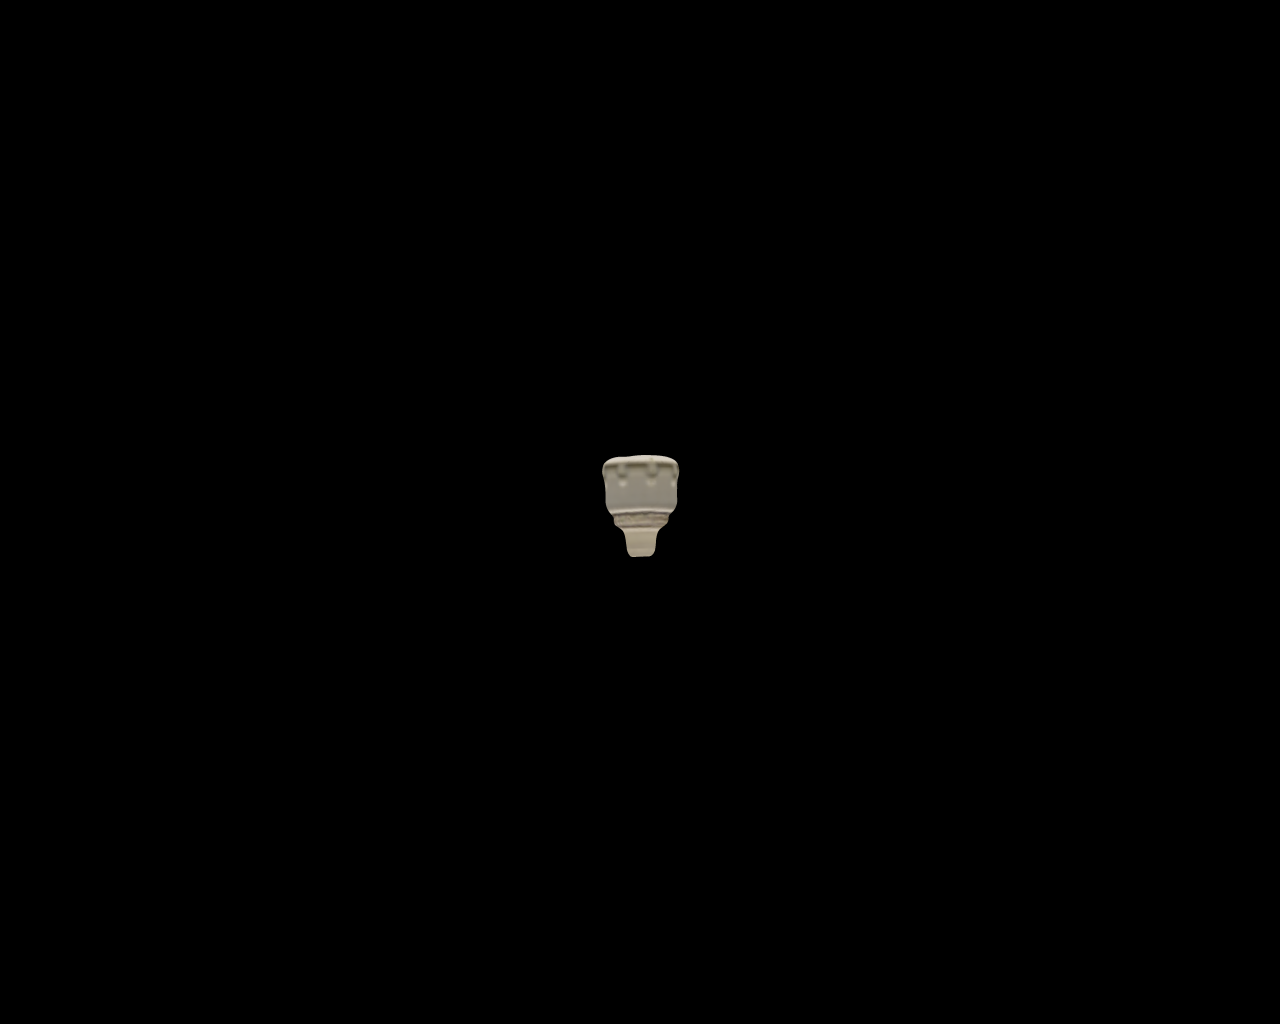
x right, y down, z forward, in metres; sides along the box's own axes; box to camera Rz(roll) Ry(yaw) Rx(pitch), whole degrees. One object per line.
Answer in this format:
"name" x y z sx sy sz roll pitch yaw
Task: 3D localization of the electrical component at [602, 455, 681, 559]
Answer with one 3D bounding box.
"electrical component" 0.001 -0.003 0.650 0.048 0.062 0.048 0 -2 0
